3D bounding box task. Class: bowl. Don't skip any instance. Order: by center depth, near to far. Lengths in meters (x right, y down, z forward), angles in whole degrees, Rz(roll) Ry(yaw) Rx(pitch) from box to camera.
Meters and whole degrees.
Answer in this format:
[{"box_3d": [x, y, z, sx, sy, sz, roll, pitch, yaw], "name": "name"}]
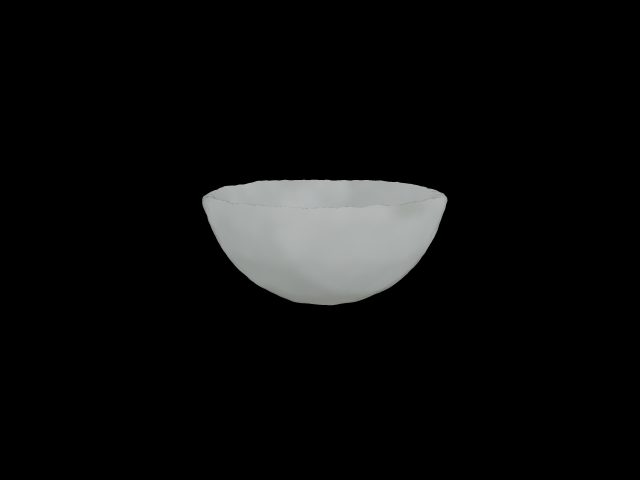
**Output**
[{"box_3d": [0.004, 0.001, 0.400, 0.167, 0.075, 0.167, 0, 11, 0], "name": "bowl"}]
